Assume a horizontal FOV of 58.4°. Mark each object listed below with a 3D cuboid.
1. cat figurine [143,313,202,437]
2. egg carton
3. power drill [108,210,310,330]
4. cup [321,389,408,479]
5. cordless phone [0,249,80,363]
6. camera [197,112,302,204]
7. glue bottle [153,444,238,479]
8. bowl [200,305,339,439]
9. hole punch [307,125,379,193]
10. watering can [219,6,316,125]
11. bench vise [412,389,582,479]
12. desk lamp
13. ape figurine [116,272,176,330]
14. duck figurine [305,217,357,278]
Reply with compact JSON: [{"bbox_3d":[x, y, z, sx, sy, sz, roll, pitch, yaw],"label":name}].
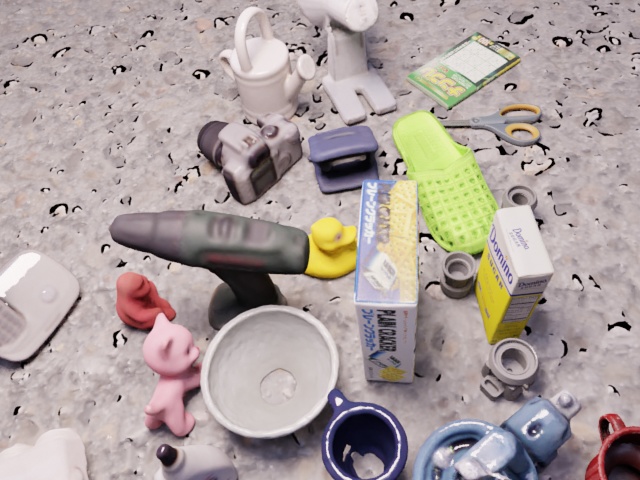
[{"bbox_3d":[-0.186,0.160,0.702,0.067,0.118,0.128,4,57,11],"label":"cat figurine"},{"bbox_3d":[-0.316,0.297,0.656,0.107,0.069,0.150,-22,56,-8],"label":"egg carton"},{"bbox_3d":[-0.121,0.037,0.721,0.229,0.209,0.075,-1,56,7],"label":"power drill"},{"bbox_3d":[0.044,0.229,0.639,0.092,0.095,0.117,-28,57,-11],"label":"cup"},{"bbox_3d":[-0.420,0.063,0.757,0.094,0.185,0.148,18,60,19],"label":"cordless phone"},{"bbox_3d":[-0.122,-0.155,0.916,0.136,0.101,0.143,34,66,26],"label":"camera"},{"bbox_3d":[-0.140,0.245,0.605,0.037,0.173,0.078,37,68,28],"label":"glue bottle"},{"bbox_3d":[-0.056,0.169,0.705,0.167,0.075,0.167,-3,56,5],"label":"bowl"},{"bbox_3d":[0.033,-0.141,0.892,0.108,0.091,0.101,-12,55,0],"label":"hole punch"},{"bbox_3d":[-0.090,-0.292,0.948,0.172,0.194,0.101,-1,56,7],"label":"watering can"},{"bbox_3d":[0.171,0.204,0.563,0.121,0.220,0.208,29,64,24],"label":"bench vise"},{"bbox_3d":[0.048,-0.343,0.953,0.118,0.214,0.203,-21,56,-7],"label":"desk lamp"},{"bbox_3d":[-0.247,0.077,0.782,0.076,0.092,0.077,-10,55,1],"label":"ape figurine"},{"bbox_3d":[0.007,0.003,0.802,0.104,0.086,0.077,-4,56,5],"label":"duck figurine"}]
